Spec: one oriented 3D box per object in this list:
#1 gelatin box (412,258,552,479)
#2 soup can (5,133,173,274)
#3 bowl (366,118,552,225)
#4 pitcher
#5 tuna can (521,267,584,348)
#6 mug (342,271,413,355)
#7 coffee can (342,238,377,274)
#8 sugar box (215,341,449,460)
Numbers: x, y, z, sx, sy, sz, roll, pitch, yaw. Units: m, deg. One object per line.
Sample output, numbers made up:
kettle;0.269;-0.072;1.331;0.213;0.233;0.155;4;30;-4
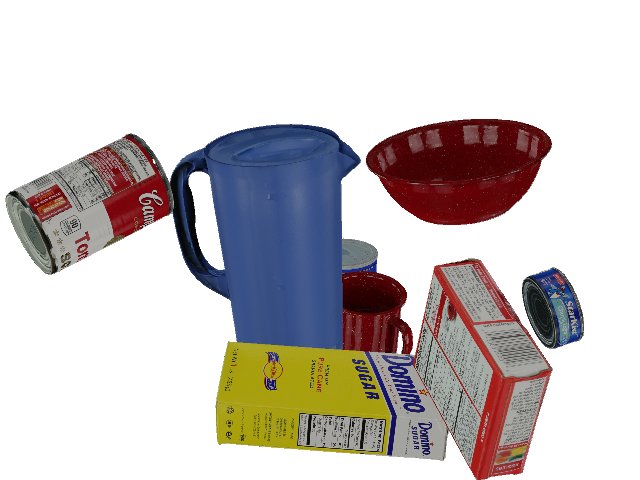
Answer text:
gelatin box;0.081;0.064;0.547;0.030;0.073;0.089;-6;38;-16
soup can;-0.168;-0.027;0.779;0.102;0.068;0.069;-30;14;-26
bowl;0.123;-0.056;0.940;0.162;0.055;0.162;-8;23;3
pitcher;-0.049;0.013;1.065;0.144;0.243;0.149;-20;27;-35
tuna can;0.255;0.075;1.178;0.033;0.086;0.086;-18;3;-9
mug;0.058;0.097;1.207;0.117;0.081;0.093;26;37;35
coffee can;0.030;0.080;1.519;0.103;0.140;0.103;-1;21;0
sugar box;0.009;0.124;0.838;0.176;0.048;0.093;2;26;1
